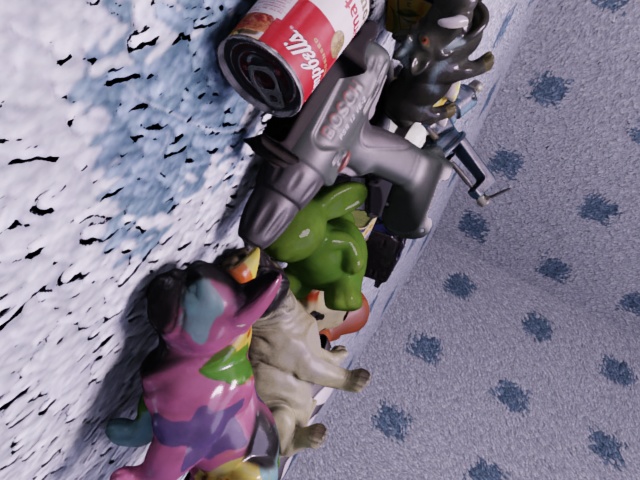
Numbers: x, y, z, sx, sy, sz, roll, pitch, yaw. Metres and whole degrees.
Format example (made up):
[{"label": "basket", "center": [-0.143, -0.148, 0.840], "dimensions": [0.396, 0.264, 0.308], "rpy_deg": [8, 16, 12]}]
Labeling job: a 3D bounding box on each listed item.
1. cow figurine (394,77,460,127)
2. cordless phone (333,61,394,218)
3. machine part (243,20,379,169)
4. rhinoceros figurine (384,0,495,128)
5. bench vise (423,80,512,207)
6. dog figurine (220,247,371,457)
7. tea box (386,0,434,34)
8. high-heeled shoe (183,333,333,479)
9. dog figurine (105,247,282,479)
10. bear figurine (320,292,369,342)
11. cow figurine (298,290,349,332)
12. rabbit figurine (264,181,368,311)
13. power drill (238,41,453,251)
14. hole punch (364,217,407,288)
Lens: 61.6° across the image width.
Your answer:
[{"label": "cow figurine", "center": [0.149, -0.232, 0.798], "dimensions": [0.167, 0.098, 0.068], "rpy_deg": [-79, -175, -57]}, {"label": "cordless phone", "center": [0.072, -0.137, 0.733], "dimensions": [0.146, 0.089, 0.184], "rpy_deg": [77, 24, -69]}, {"label": "machine part", "center": [-0.007, -0.124, 0.451], "dimensions": [0.039, 0.084, 0.139], "rpy_deg": [37, 86, -34]}, {"label": "rhinoceros figurine", "center": [0.125, -0.204, 0.593], "dimensions": [0.112, 0.073, 0.190], "rpy_deg": [-8, 155, -17]}, {"label": "bench vise", "center": [0.243, -0.171, 0.972], "dimensions": [0.223, 0.240, 0.129], "rpy_deg": [-42, -174, -19]}, {"label": "dog figurine", "center": [-0.068, 0.120, 0.560], "dimensions": [0.172, 0.190, 0.121], "rpy_deg": [-50, -162, -15]}, {"label": "tea box", "center": [0.126, -0.308, 0.584], "dimensions": [0.098, 0.068, 0.169], "rpy_deg": [-56, 167, -19]}, {"label": "high-heeled shoe", "center": [-0.062, 0.205, 0.640], "dimensions": [0.248, 0.086, 0.145], "rpy_deg": [-13, 118, -56]}, {"label": "dog figurine", "center": [-0.081, 0.118, 0.463], "dimensions": [0.219, 0.191, 0.109], "rpy_deg": [-59, -157, 5]}, {"label": "bear figurine", "center": [-0.007, 0.144, 0.947], "dimensions": [0.196, 0.132, 0.120], "rpy_deg": [-24, 142, -40]}, {"label": "cow figurine", "center": [-0.032, 0.111, 0.771], "dimensions": [0.195, 0.086, 0.127], "rpy_deg": [-13, 120, -51]}, {"label": "rabbit figurine", "center": [-0.001, -0.002, 0.633], "dimensions": [0.159, 0.121, 0.170], "rpy_deg": [-64, 152, -6]}, {"label": "power drill", "center": [0.035, -0.069, 0.557], "dimensions": [0.207, 0.086, 0.232], "rpy_deg": [25, 86, -34]}, {"label": "hole punch", "center": [0.104, 0.008, 1.043], "dimensions": [0.092, 0.116, 0.142], "rpy_deg": [-56, 168, -57]}]
